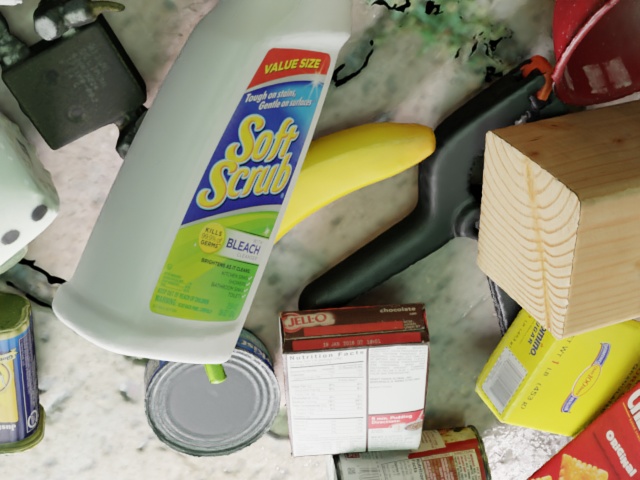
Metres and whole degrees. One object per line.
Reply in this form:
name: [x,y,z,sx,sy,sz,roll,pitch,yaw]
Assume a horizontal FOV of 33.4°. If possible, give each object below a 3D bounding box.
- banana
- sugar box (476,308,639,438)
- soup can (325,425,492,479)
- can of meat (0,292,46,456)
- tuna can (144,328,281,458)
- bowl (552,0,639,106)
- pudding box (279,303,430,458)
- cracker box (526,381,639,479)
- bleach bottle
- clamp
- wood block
banana: [-0.021,-0.008,0.626,0.069,0.037,0.198,41,100,-6]
sugar box: [0.196,0.088,0.704,0.176,0.048,0.093,17,113,-30]
soup can: [0.059,0.165,0.723,0.102,0.068,0.068,-6,119,-7]
can of meat: [-0.217,0.079,0.630,0.102,0.057,0.084,-3,116,-10]
tuna can: [-0.069,0.095,0.680,0.086,0.034,0.086,-5,119,-9]
bowl: [0.183,-0.141,0.565,0.162,0.055,0.162,-23,161,-9]
pudding box: [0.021,0.090,0.673,0.090,0.039,0.113,-3,133,-1]
cracker box: [0.222,0.184,0.717,0.164,0.072,0.214,13,132,-30]
bleach bottle: [-0.048,-0.063,0.555,0.102,0.068,0.251,14,99,-49]
clamp: [0.084,-0.014,0.650,0.164,0.036,0.210,7,120,-15]
wood block: [0.204,-0.025,0.611,0.205,0.090,0.091,-13,123,-20]
